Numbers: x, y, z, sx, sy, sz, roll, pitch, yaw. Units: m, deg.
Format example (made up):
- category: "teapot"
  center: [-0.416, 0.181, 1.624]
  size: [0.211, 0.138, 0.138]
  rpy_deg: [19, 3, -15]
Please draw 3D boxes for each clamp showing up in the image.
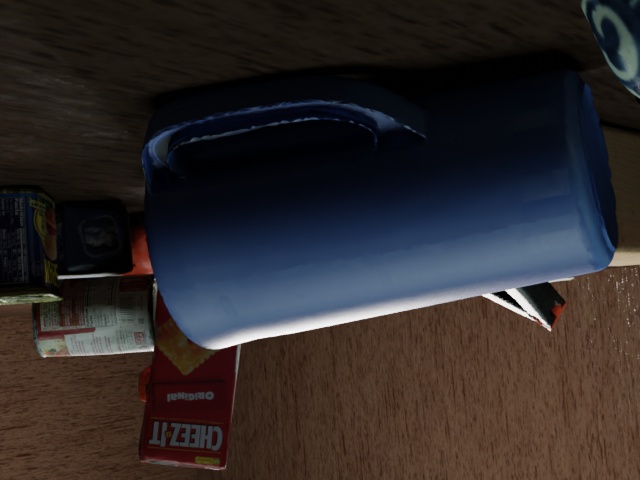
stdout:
- category: "clamp"
  center: [0.103, 0.001, 0.822]
  size: [0.210, 0.036, 0.165]
  rpy_deg: [33, 169, -1]

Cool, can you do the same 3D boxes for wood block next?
- category: "wood block"
  center: [0.210, -0.028, 0.798]
  size: [0.090, 0.091, 0.205]
  rpy_deg: [-9, 173, 41]

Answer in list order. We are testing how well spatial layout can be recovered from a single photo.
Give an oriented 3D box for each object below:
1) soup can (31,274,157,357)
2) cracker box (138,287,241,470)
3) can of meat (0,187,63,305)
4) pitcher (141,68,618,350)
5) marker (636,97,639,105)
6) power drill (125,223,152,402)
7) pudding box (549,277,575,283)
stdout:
- category: "soup can"
  center: [-0.189, 0.064, 0.920]
  size: [0.102, 0.068, 0.068]
  rpy_deg: [-3, 175, 0]
- category: "cracker box"
  center: [-0.096, 0.062, 0.842]
  size: [0.072, 0.214, 0.164]
  rpy_deg: [6, 175, -4]
- category: "can of meat"
  center: [-0.238, 0.006, 0.840]
  size: [0.057, 0.084, 0.102]
  rpy_deg: [-4, 175, -6]
- category: "pitcher"
  center: [0.030, -0.024, 0.587]
  size: [0.243, 0.145, 0.149]
  rpy_deg: [-10, -175, 21]
- category: "marker"
  center: [0.205, -0.078, 0.638]
  size: [0.020, 0.020, 0.121]
  rpy_deg: [-7, 174, 23]
- category: "power drill"
  center: [-0.183, 0.073, 1.083]
  size: [0.057, 0.187, 0.185]
  rpy_deg: [-29, -166, -32]
- category: "pudding box"
  center: [0.246, 0.000, 1.131]
  size: [0.039, 0.090, 0.113]
  rpy_deg: [-6, 175, 12]
